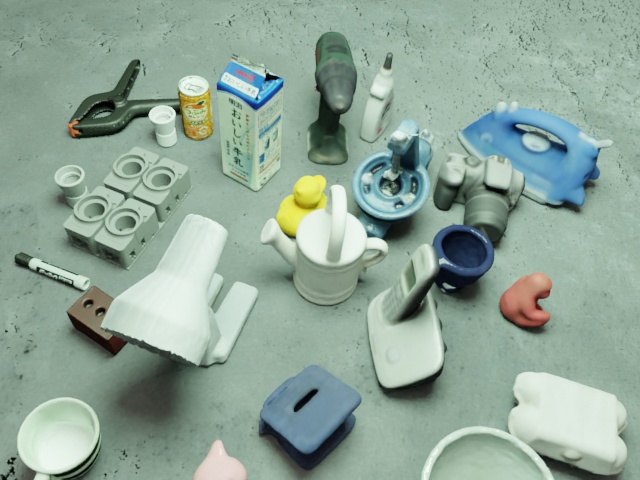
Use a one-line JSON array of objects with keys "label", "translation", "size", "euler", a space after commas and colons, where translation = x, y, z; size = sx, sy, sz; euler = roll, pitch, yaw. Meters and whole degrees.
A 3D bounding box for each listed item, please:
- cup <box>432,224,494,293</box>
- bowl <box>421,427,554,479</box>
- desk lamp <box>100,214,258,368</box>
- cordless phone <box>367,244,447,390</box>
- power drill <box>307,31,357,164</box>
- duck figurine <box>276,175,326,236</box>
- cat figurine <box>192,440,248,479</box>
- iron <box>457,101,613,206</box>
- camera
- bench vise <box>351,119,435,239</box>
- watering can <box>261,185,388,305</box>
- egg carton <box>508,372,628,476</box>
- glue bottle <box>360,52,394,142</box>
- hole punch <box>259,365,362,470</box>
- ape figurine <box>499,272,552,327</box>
[{"label": "cup", "translation": [0.195, 0.043, 0.861], "size": [0.118, 0.095, 0.091], "euler": [-24, 60, -21]}, {"label": "bowl", "translation": [0.193, 0.315, 0.679], "size": [0.167, 0.075, 0.167], "euler": [3, 54, -4]}, {"label": "desk lamp", "translation": [-0.167, 0.080, 0.725], "size": [0.118, 0.213, 0.203], "euler": [18, 55, 8]}, {"label": "cordless phone", "translation": [0.124, 0.103, 0.755], "size": [0.094, 0.185, 0.147], "euler": [-4, 55, -8]}, {"label": "power drill", "translation": [0.022, -0.232, 0.970], "size": [0.075, 0.208, 0.229], "euler": [0, 54, -5]}, {"label": "duck figurine", "translation": [-0.026, -0.062, 0.919], "size": [0.077, 0.086, 0.105], "euler": [35, 59, 18]}, {"label": "cat figurine", "translation": [-0.118, 0.297, 0.634], "size": [0.067, 0.118, 0.128], "euler": [18, 55, 8]}, {"label": "iron", "translation": [0.372, -0.174, 1.005], "size": [0.257, 0.141, 0.119], "euler": [31, 58, 16]}, {"label": "camera", "translation": [0.263, -0.072, 0.946], "size": [0.143, 0.101, 0.137], "euler": [14, 54, 4]}, {"label": "bench vise", "translation": [0.119, -0.125, 0.897], "size": [0.121, 0.220, 0.207], "euler": [14, 54, 4]}, {"label": "watering can", "translation": [0.007, 0.005, 0.808], "size": [0.173, 0.194, 0.100], "euler": [-14, 57, -15]}, {"label": "egg carton", "translation": [0.323, 0.239, 0.750], "size": [0.150, 0.069, 0.107], "euler": [17, 55, 6]}, {"label": "glue bottle", "translation": [0.109, -0.259, 1.020], "size": [0.037, 0.173, 0.078], "euler": [25, 56, 12]}, {"label": "hole punch", "translation": [-0.015, 0.215, 0.719], "size": [0.101, 0.091, 0.109], "euler": [40, 60, 21]}, {"label": "ape figurine", "translation": [0.312, 0.082, 0.847], "size": [0.076, 0.092, 0.078], "euler": [10, 54, 2]}]
